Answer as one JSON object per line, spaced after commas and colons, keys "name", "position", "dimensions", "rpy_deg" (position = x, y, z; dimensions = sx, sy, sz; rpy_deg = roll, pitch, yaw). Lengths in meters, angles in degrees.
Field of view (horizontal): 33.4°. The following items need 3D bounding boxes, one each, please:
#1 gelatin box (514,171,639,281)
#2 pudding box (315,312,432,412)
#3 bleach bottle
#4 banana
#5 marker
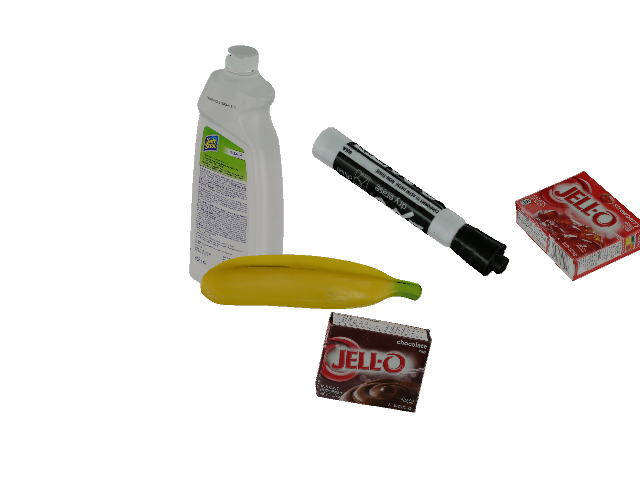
{"name": "gelatin box", "position": [0.220, -0.015, 0.909], "dimensions": [0.073, 0.030, 0.089], "rpy_deg": [-23, 45, -13]}
{"name": "pudding box", "position": [0.057, 0.132, 1.162], "dimensions": [0.113, 0.090, 0.039], "rpy_deg": [9, 23, -3]}
{"name": "bleach bottle", "position": [-0.077, -0.067, 1.057], "dimensions": [0.103, 0.251, 0.068], "rpy_deg": [19, 32, 21]}
{"name": "banana", "position": [-0.027, 0.035, 0.795], "dimensions": [0.198, 0.037, 0.069], "rpy_deg": [1, -22, 34]}
{"name": "marker", "position": [0.046, -0.020, 0.552], "dimensions": [0.121, 0.020, 0.020], "rpy_deg": [36, 15, 22]}
